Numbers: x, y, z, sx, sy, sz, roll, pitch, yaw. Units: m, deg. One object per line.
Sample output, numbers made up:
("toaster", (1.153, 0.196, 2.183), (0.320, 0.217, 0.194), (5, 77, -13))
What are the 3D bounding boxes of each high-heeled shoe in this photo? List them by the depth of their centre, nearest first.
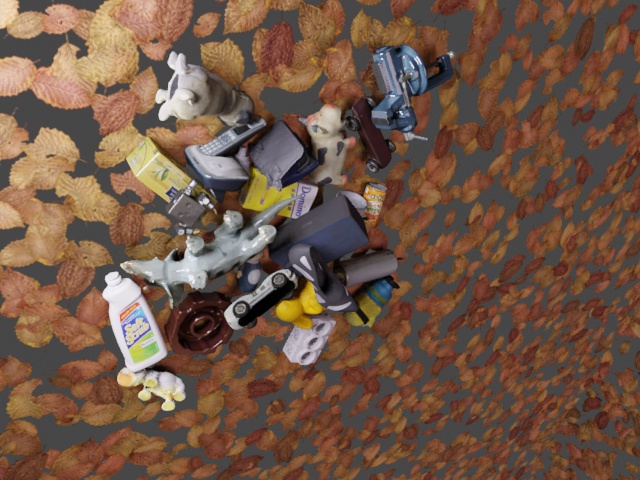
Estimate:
("high-heeled shoe", (0.024, 0.090, 1.275), (0.248, 0.145, 0.086), (32, 58, -17))

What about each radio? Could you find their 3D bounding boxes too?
("radio", (-0.003, -0.004, 1.304), (0.230, 0.073, 0.131), (-26, 139, 20))

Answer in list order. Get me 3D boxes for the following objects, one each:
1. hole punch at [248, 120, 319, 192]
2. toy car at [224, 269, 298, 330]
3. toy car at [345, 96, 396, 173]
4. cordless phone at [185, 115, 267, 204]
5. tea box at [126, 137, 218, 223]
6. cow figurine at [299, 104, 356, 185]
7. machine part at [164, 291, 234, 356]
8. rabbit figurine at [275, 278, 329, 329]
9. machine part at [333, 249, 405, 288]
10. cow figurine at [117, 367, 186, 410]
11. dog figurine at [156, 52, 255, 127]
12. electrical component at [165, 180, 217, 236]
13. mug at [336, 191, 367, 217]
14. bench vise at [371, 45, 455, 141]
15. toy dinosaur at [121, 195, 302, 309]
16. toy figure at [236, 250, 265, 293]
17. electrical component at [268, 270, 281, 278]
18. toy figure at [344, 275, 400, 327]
("hole punch", (-0.077, -0.179, 1.171), (0.116, 0.142, 0.092), (-42, 159, 15))
("toy car", (-0.141, 0.145, 1.320), (0.202, 0.056, 0.073), (-37, 141, -10))
("toy car", (0.119, -0.253, 1.291), (0.089, 0.053, 0.201), (-50, 133, -16))
("cordless phone", (-0.171, -0.176, 1.096), (0.184, 0.147, 0.088), (-36, 137, -7))
("tea box", (-0.298, -0.120, 1.086), (0.068, 0.098, 0.169), (-47, 130, 1))
("cow figurine", (0.012, -0.218, 1.230), (0.127, 0.086, 0.194), (-10, 127, -29))
("machine part", (-0.293, 0.204, 1.325), (0.179, 0.056, 0.179), (-16, 126, -24))
("rabbit figurine", (-0.048, 0.159, 1.412), (0.173, 0.122, 0.162), (-27, 151, -33))
("machine part", (0.127, 0.078, 1.492), (0.243, 0.079, 0.079), (-15, 126, -25))
("cow figurine", (-0.414, 0.343, 1.325), (0.167, 0.098, 0.068), (35, 103, -23))
("dog figurine", (-0.196, -0.261, 1.016), (0.190, 0.172, 0.121), (15, 121, -30))
("electrical component", (-0.254, -0.058, 1.057), (0.102, 0.045, 0.078), (-46, 133, 1))
("mug", (0.056, -0.058, 1.360), (0.109, 0.081, 0.107), (-8, 131, -33))
("bench vise", (0.222, -0.353, 1.228), (0.241, 0.129, 0.223), (-32, 104, -17))
("toy dinosaur", (-0.222, 0.026, 1.201), (0.405, 0.192, 0.131), (-27, 88, -26))
("toy figure", (-0.166, 0.052, 1.308), (0.064, 0.058, 0.154), (-40, 146, -61))
("electrical component", (-0.106, 0.114, 1.406), (0.094, 0.021, 0.063), (-34, 131, -10))
("toy figure", (0.146, 0.173, 1.564), (0.089, 0.082, 0.180), (38, 101, -28))
